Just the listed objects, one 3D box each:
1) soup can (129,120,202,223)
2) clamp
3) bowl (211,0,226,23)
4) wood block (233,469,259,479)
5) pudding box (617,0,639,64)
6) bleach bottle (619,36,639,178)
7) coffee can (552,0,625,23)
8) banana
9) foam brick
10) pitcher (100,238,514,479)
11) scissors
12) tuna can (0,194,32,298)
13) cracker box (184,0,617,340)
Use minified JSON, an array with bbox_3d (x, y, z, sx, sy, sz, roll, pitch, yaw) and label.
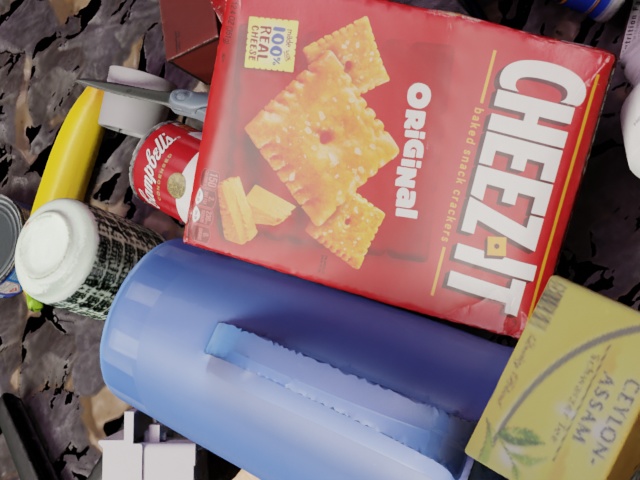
[{"bbox_3d":[-0.081,-0.040,0.783,0.102,0.068,0.068,27,91,34],"label":"soup can"},{"bbox_3d":[-0.196,0.209,0.804,0.165,0.036,0.210,1,77,33],"label":"clamp"},{"bbox_3d":[-0.039,-0.203,0.760,0.162,0.055,0.162,-169,90,-69],"label":"bowl"},{"bbox_3d":[0.012,0.238,0.634,0.091,0.090,0.206,-50,58,11],"label":"wood block"},{"bbox_3d":[0.237,-0.139,0.618,0.114,0.039,0.090,8,82,48],"label":"pudding box"},{"bbox_3d":[0.230,-0.016,0.524,0.103,0.068,0.251,-40,54,23],"label":"bleach bottle"},{"bbox_3d":[0.128,-0.204,0.640,0.140,0.103,0.103,23,89,-1],"label":"coffee can"},{"bbox_3d":[-0.208,-0.033,0.871,0.070,0.037,0.198,-8,66,54],"label":"banana"},{"bbox_3d":[-0.088,-0.172,0.834,0.053,0.051,0.078,-20,67,28],"label":"foam brick"},{"bbox_3d":[-0.006,0.083,0.608,0.243,0.144,0.149,21,126,22],"label":"pitcher"},{"bbox_3d":[-0.083,-0.111,0.798,0.202,0.016,0.096,27,53,30],"label":"scissors"},{"bbox_3d":[-0.274,0.006,0.911,0.086,0.033,0.086,-9,72,29],"label":"tuna can"},{"bbox_3d":[0.041,-0.051,0.606,0.214,0.072,0.164,16,103,13],"label":"cracker box"}]
